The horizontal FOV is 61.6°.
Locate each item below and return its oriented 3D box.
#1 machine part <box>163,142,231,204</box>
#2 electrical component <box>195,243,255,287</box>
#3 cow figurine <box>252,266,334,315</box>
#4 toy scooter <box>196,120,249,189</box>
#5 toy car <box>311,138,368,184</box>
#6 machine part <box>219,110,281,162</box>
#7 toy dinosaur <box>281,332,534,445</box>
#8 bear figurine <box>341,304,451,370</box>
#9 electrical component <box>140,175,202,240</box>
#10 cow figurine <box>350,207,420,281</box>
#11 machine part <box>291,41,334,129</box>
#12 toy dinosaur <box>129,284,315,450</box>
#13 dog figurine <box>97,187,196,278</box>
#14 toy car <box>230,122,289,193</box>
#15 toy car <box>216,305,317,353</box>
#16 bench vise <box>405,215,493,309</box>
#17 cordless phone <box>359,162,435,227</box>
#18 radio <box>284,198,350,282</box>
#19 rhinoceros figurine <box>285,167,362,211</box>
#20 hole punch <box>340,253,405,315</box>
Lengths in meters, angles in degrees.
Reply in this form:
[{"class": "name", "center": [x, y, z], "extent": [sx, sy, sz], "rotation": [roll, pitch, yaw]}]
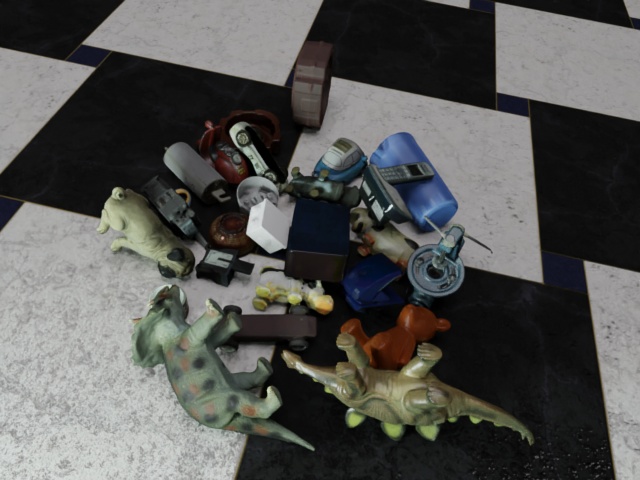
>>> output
[{"class": "machine part", "center": [-0.305, -0.164, 1.313], "extent": [0.079, 0.079, 0.243], "rotation": [-32, 61, -29]}, {"class": "electrical component", "center": [-0.201, 0.057, 1.157], "extent": [0.119, 0.047, 0.075], "rotation": [12, 50, 3]}, {"class": "cow figurine", "center": [-0.051, 0.105, 1.126], "extent": [0.167, 0.068, 0.098], "rotation": [11, 41, 0]}, {"class": "toy scooter", "center": [-0.246, -0.218, 1.330], "extent": [0.184, 0.135, 0.075], "rotation": [40, 55, 23]}, {"class": "toy car", "center": [0.053, -0.209, 1.382], "extent": [0.109, 0.102, 0.162], "rotation": [36, 52, 23]}, {"class": "machine part", "center": [-0.187, -0.277, 1.440], "extent": [0.179, 0.056, 0.179], "rotation": [3, 51, -4]}, {"class": "toy dinosaur", "center": [0.158, 0.267, 0.923], "extent": [0.472, 0.198, 0.105], "rotation": [14, 49, 5]}, {"class": "bear figurine", "center": [0.155, 0.177, 1.050], "extent": [0.196, 0.131, 0.120], "rotation": [-37, 34, -25]}, {"class": "electrical component", "center": [-0.322, -0.064, 1.185], "extent": [0.058, 0.114, 0.134], "rotation": [-43, 66, -12]}, {"class": "cow figurine", "center": [0.147, -0.010, 1.235], "extent": [0.195, 0.085, 0.127], "rotation": [38, 53, 19]}, {"class": "machine part", "center": [-0.021, -0.430, 1.494], "extent": [0.087, 0.200, 0.201], "rotation": [11, 49, 5]}, {"class": "toy dinosaur", "center": [-0.194, 0.244, 0.948], "extent": [0.192, 0.131, 0.405], "rotation": [-35, 80, 4]}, {"class": "dog figurine", "center": [-0.350, -0.015, 1.126], "extent": [0.191, 0.172, 0.121], "rotation": [22, 61, 21]}, {"class": "toy car", "center": [-0.147, -0.203, 1.333], "extent": [0.201, 0.056, 0.073], "rotation": [56, 28, -2]}, {"class": "toy car", "center": [-0.107, 0.176, 1.064], "extent": [0.202, 0.053, 0.089], "rotation": [0, 54, -2]}, {"class": "bench vise", "center": [0.264, 0.033, 1.126], "extent": [0.129, 0.240, 0.223], "rotation": [39, 72, 19]}, {"class": "cordless phone", "center": [0.194, -0.112, 1.217], "extent": [0.184, 0.088, 0.147], "rotation": [-14, 58, -21]}, {"class": "radio", "center": [-0.002, -0.004, 1.179], "extent": [0.131, 0.073, 0.230], "rotation": [8, 33, -2]}, {"class": "rhinoceros figurine", "center": [0.007, -0.116, 1.299], "extent": [0.191, 0.112, 0.073], "rotation": [12, 72, 20]}, {"class": "hole punch", "center": [0.107, 0.088, 1.115], "extent": [0.116, 0.092, 0.142], "rotation": [-8, 24, -16]}]
